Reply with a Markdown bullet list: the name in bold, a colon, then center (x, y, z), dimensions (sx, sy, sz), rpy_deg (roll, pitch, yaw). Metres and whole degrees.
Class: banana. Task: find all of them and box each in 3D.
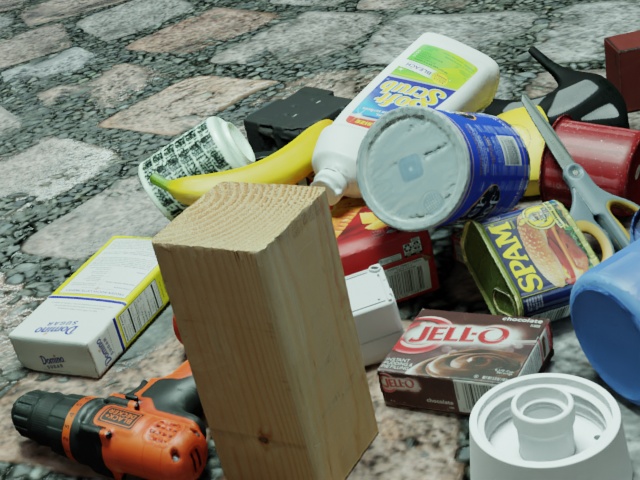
- **banana**: center (-0.061, -0.069, 1.034), dimensions (0.197, 0.037, 0.070), rpy_deg (-18, 63, -20)

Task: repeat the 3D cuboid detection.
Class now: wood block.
- **wood block**: center (-0.033, 0.071, 0.747), dimensions (0.091, 0.206, 0.090), rpy_deg (5, 32, 30)

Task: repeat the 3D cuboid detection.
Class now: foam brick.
- **foam brick**: center (0.359, -0.192, 1.218), dimensions (0.051, 0.078, 0.053), rpy_deg (-11, 29, 0)

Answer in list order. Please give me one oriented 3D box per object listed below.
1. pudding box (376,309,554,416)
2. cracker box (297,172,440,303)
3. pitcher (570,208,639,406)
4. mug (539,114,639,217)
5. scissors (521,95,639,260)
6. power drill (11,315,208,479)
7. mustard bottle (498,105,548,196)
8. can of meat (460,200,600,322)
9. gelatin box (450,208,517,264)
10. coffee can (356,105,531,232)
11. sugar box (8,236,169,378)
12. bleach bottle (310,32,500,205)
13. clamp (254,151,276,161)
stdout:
- **pudding box**: center (0.113, 0.094, 0.824), dimensions (0.114, 0.039, 0.089), rpy_deg (4, 32, 30)
- **cracker box**: center (-0.007, 0.001, 1.012), dimensions (0.164, 0.072, 0.214), rpy_deg (-18, 27, -12)
- **pitcher**: center (0.304, 0.019, 0.795), dimensions (0.242, 0.145, 0.149), rpy_deg (-25, -4, -17)
- **mug**: center (0.270, -0.068, 1.024), dimensions (0.082, 0.093, 0.117), rpy_deg (13, 7, 31)
- **scissors**: center (0.219, -0.042, 0.955), dimensions (0.096, 0.016, 0.202), rpy_deg (-36, 67, -15)
- **power drill**: center (-0.134, 0.116, 0.869), dimensions (0.185, 0.057, 0.187), rpy_deg (10, 38, 30)
- **mustard bottle**: center (0.144, -0.077, 1.097), dimensions (0.191, 0.058, 0.096), rpy_deg (-12, 57, 4)
- **can of meat**: center (0.177, 0.021, 0.887), dimensions (0.083, 0.057, 0.102), rpy_deg (-16, 58, -13)
- **gelatin box**: center (0.176, 0.005, 0.974), dimensions (0.073, 0.030, 0.089), rpy_deg (-30, 34, -27)
- **coffee can**: center (0.109, -0.062, 0.924), dimensions (0.103, 0.103, 0.140), rpy_deg (6, 7, 31)
- **sugar box**: center (-0.203, 0.060, 1.014), dimensions (0.093, 0.048, 0.176), rpy_deg (3, 35, 27)
- **bleach bottle**: center (0.076, -0.110, 1.037), dimensions (0.103, 0.068, 0.250), rpy_deg (29, 49, 16)
- **clamp**: center (-0.092, -0.084, 1.243), dimensions (0.171, 0.039, 0.120), rpy_deg (-1, 34, 9)
